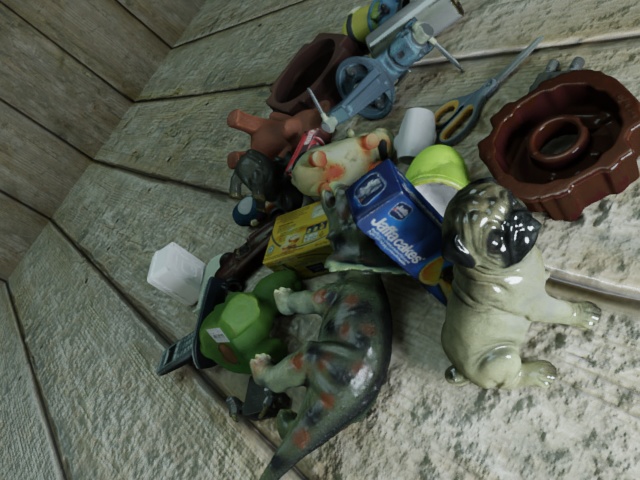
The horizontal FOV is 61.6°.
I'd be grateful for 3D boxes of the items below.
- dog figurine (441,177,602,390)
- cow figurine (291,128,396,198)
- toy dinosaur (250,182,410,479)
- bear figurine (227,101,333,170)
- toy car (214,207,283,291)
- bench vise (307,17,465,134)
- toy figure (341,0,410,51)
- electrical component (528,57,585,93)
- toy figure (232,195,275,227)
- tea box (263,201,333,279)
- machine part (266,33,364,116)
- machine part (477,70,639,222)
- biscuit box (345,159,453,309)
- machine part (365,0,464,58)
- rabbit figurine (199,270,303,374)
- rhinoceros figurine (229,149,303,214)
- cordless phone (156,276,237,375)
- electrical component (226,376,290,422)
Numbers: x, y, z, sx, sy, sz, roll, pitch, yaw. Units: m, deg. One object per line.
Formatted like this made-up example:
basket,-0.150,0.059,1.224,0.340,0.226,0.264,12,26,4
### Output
dog figurine,0.145,0.051,0.504,0.172,0.190,0.121,-54,33,0
cow figurine,0.042,-0.123,0.837,0.195,0.085,0.127,-26,17,-28
toy dinosaur,0.026,0.131,0.650,0.192,0.131,0.405,-17,53,42
bear figurine,-0.070,-0.190,0.986,0.196,0.132,0.120,-1,88,52
toy car,-0.118,0.015,0.978,0.202,0.053,0.089,-42,32,17
bench vise,0.092,-0.264,0.902,0.240,0.128,0.224,-47,21,-27
toy figure,0.115,-0.442,1.096,0.180,0.082,0.089,11,66,51
electrical component,0.301,-0.195,0.695,0.063,0.021,0.094,16,73,55
toy figure,-0.106,-0.068,1.036,0.154,0.064,0.058,-22,-1,38
tea box,-0.002,-0.003,0.838,0.170,0.068,0.098,-16,47,42
machine part,-0.007,-0.329,1.132,0.201,0.087,0.201,-53,33,1
machine part,0.271,-0.106,0.606,0.179,0.056,0.179,-23,48,29
biscuit box,0.111,0.003,0.576,0.059,0.202,0.063,-35,38,21
machine part,0.171,-0.390,0.982,0.243,0.079,0.079,-30,39,31
rabbit figurine,-0.092,0.119,0.814,0.159,0.121,0.170,-30,11,49
rhinoceros figurine,-0.073,-0.099,0.915,0.073,0.190,0.112,4,85,35
cordless phone,-0.216,0.160,0.935,0.184,0.088,0.147,-31,39,36
electrical component,-0.084,0.219,0.751,0.102,0.045,0.078,-20,47,38
